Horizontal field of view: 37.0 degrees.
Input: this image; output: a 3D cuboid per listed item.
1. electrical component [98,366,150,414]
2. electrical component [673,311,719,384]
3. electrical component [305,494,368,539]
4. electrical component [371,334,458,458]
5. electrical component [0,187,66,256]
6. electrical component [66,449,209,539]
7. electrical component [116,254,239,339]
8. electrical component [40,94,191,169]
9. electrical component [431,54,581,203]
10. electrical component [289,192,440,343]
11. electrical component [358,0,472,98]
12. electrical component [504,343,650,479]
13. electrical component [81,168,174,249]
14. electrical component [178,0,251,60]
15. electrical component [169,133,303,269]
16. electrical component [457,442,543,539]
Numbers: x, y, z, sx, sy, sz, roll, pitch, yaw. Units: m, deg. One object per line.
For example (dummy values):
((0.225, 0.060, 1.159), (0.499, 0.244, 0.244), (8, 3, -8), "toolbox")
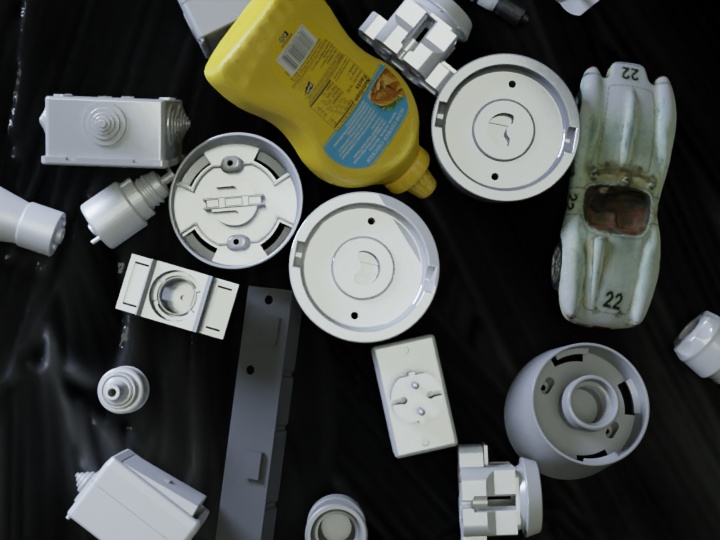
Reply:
((-0.175, 0.088, 0.785), (0.035, 0.061, 0.035), (0, 86, -1), "electrical component")
((0.270, 0.064, 0.805), (0.062, 0.043, 0.043), (41, 87, 0), "electrical component")
((-0.017, 0.189, 0.785), (0.045, 0.055, 0.045), (0, 86, -1), "electrical component")
((0.040, 0.092, 0.782), (0.047, 0.075, 0.083), (-12, 87, -2), "electrical component")
((-0.254, -0.036, 0.803), (0.065, 0.044, 0.044), (19, 86, -5), "electrical component")
((-0.162, 0.170, 0.780), (0.096, 0.061, 0.061), (37, 86, 1), "electrical component")
((-0.132, 0.020, 0.790), (0.081, 0.064, 0.042), (17, 87, 0), "electrical component")
((-0.176, -0.102, 0.780), (0.100, 0.099, 0.048), (2, 99, -1), "electrical component")
((0.105, -0.101, 0.803), (0.108, 0.060, 0.108), (0, 86, -1), "electrical component")
((0.000, 0.000, 0.793), (0.108, 0.060, 0.108), (1, 86, -7), "electrical component")
((0.047, -0.177, 0.809), (0.078, 0.058, 0.057), (39, 89, 2), "electrical component")
((0.163, 0.104, 0.802), (0.099, 0.064, 0.099), (2, 75, -8), "electrical component")
((-0.171, -0.050, 0.805), (0.078, 0.040, 0.040), (-35, 88, -3), "electrical component")
((-0.088, -0.209, 0.806), (0.096, 0.061, 0.061), (-27, 87, -3), "electrical component")
((-0.091, -0.049, 0.794), (0.099, 0.064, 0.099), (0, 86, -1), "electrical component")
((0.102, 0.167, 0.788), (0.057, 0.058, 0.078), (-2, 87, 2), "electrical component")
